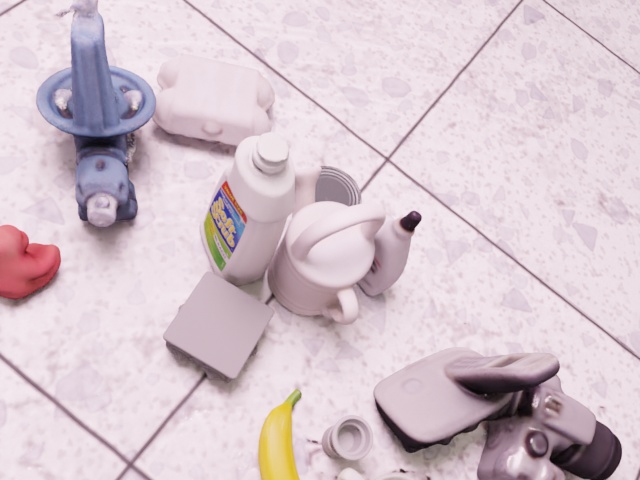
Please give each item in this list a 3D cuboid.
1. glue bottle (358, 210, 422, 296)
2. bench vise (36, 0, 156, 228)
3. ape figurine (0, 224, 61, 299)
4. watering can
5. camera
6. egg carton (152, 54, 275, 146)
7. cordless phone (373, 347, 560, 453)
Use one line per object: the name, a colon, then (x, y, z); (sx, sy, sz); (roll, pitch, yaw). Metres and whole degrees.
glue bottle: (0.076, 0.006, 0.654); (0.037, 0.173, 0.078); (-33, 79, -25)
bench vise: (-0.220, -0.128, 0.598); (0.122, 0.219, 0.207); (-22, 75, -23)
ape figurine: (-0.311, 0.015, 0.582); (0.078, 0.092, 0.076); (27, 63, -4)
watering can: (0.004, 0.003, 0.622); (0.101, 0.194, 0.173); (-37, 81, -26)
camera: (0.272, 0.234, 0.655); (0.137, 0.100, 0.143); (29, 63, -2)
egg carton: (-0.133, -0.172, 0.727); (0.150, 0.069, 0.107); (8, 65, -13)
cordless phone: (0.151, 0.158, 0.604); (0.148, 0.185, 0.094); (-22, 75, -23)
